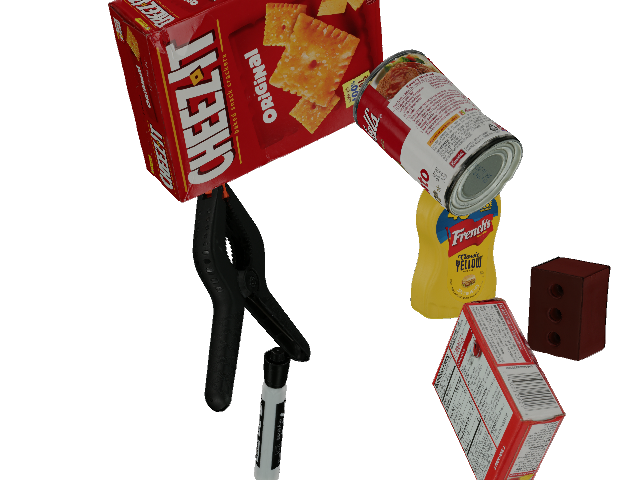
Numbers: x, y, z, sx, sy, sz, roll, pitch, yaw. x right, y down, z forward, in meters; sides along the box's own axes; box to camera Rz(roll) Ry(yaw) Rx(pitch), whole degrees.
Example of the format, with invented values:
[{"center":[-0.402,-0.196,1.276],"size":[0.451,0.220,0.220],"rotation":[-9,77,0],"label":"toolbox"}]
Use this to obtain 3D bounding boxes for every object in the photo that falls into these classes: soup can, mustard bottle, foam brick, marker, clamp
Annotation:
[{"center":[0.080,-0.073,0.727],"size":[0.068,0.069,0.102],"rotation":[0,40,-51],"label":"soup can"},{"center":[0.147,-0.015,1.137],"size":[0.096,0.192,0.058],"rotation":[-9,23,-25],"label":"mustard bottle"},{"center":[0.217,0.059,0.936],"size":[0.053,0.078,0.051],"rotation":[11,19,39],"label":"foam brick"},{"center":[-0.035,0.126,0.768],"size":[0.020,0.121,0.020],"rotation":[5,33,-3],"label":"marker"},{"center":[-0.073,0.045,1.026],"size":[0.036,0.210,0.164],"rotation":[-11,-1,30],"label":"clamp"}]

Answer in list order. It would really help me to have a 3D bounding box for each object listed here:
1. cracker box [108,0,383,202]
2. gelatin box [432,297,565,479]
[{"center":[-0.050,-0.148,0.878],"size":[0.213,0.164,0.072],"rotation":[-28,45,-22],"label":"cracker box"},{"center":[0.099,0.089,0.607],"size":[0.030,0.073,0.089],"rotation":[-4,44,-18],"label":"gelatin box"}]
